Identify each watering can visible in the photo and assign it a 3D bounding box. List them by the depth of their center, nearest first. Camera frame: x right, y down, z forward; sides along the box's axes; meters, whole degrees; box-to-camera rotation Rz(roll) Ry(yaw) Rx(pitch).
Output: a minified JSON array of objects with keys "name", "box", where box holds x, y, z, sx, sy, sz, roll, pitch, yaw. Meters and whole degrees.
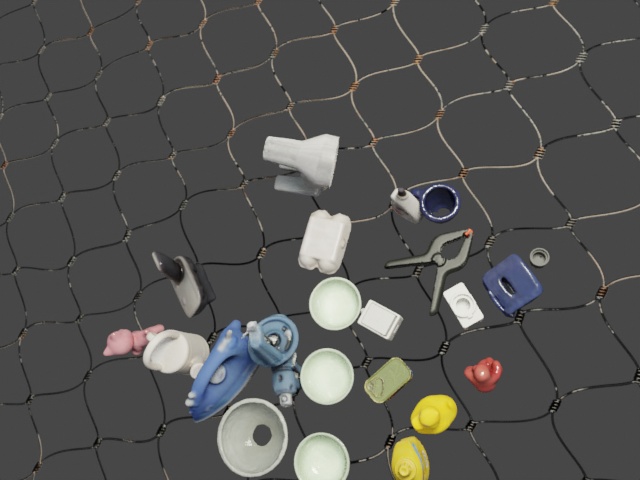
[{"name":"watering can","box":[-0.335,0.261,1.326,0.172,0.194,0.101,5,77,16]}]

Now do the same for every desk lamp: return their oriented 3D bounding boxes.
[{"name":"desk lamp","box":[-0.037,-0.178,1.353,0.202,0.214,0.118,8,78,17]}]

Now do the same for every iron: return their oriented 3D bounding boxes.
[{"name":"iron","box":[-0.242,0.312,1.316,0.118,0.142,0.258,30,85,20]}]

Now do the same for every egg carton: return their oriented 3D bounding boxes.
[{"name":"egg carton","box":[0.013,0.005,1.369,0.107,0.069,0.150,11,79,17]}]

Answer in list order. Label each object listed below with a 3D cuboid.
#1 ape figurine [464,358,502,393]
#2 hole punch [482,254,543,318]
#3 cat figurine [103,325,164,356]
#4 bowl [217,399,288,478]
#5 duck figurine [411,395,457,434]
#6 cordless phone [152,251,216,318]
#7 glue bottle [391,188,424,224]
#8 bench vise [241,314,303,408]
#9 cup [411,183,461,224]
[{"name":"ape figurine","box":[0.341,0.280,1.197,0.077,0.092,0.076,4,77,16]},{"name":"hole punch","box":[0.410,0.100,1.227,0.101,0.091,0.108,-34,70,4]},{"name":"cat figurine","box":[-0.462,0.245,1.405,0.127,0.118,0.067,-19,71,10]},{"name":"bowl","box":[-0.141,0.442,1.291,0.167,0.075,0.167,-4,75,14]},{"name":"duck figurine","box":[0.237,0.368,1.204,0.104,0.086,0.077,-30,70,5]},{"name":"cordless phone","box":[-0.340,0.102,1.374,0.094,0.185,0.147,-34,70,4]},{"name":"glue bottle","box":[0.191,-0.087,1.290,0.078,0.173,0.037,31,85,20]},{"name":"bench vise","box":[-0.091,0.251,1.250,0.121,0.220,0.207,-34,70,4]},{"name":"cup","box":[0.264,-0.078,1.311,0.117,0.095,0.092,25,83,20]}]
